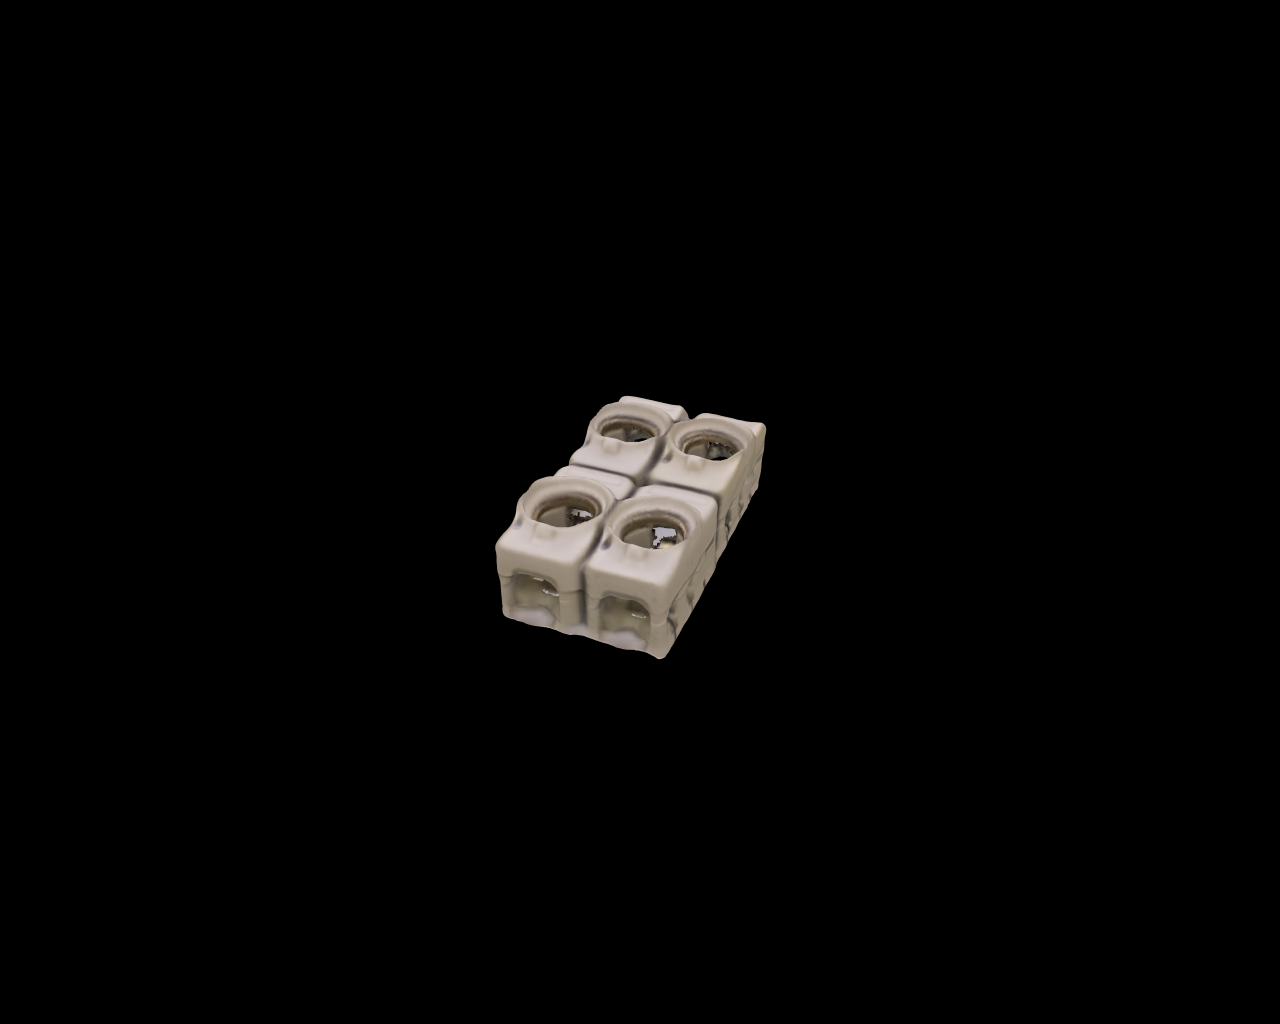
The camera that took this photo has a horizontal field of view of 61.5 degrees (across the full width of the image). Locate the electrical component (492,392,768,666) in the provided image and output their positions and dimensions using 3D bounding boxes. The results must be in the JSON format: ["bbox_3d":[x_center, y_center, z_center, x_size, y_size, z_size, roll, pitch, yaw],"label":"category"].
[{"bbox_3d":[0.001,-0.003,0.650,0.105,0.060,0.186,13,38,18],"label":"electrical component"}]
